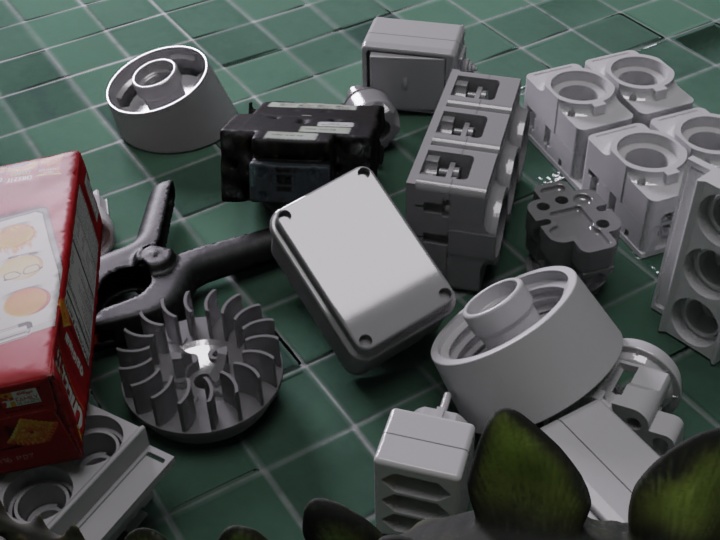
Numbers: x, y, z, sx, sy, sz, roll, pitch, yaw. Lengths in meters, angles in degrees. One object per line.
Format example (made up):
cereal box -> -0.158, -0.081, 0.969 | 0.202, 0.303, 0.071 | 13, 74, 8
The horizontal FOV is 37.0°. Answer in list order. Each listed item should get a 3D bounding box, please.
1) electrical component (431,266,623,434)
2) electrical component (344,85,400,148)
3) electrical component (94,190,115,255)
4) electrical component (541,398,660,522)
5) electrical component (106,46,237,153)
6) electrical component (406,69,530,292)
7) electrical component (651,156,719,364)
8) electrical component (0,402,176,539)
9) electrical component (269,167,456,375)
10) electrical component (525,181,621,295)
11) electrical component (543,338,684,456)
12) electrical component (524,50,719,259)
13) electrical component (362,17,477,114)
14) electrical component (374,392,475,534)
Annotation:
electrical component -> 0.093, 0.040, 0.637 | 0.108, 0.060, 0.108 | -31, 14, 9
electrical component -> 0.006, -0.131, 0.891 | 0.043, 0.043, 0.062 | -12, 41, -12
electrical component -> -0.201, -0.035, 0.791 | 0.040, 0.040, 0.046 | -9, 36, -9
electrical component -> 0.125, 0.121, 0.583 | 0.061, 0.061, 0.096 | -22, 45, -22
electrical component -> -0.162, -0.142, 0.912 | 0.099, 0.064, 0.099 | -10, 46, 10
electrical component -> 0.080, -0.067, 0.779 | 0.062, 0.089, 0.150 | 9, 42, 12
electrical component -> 0.238, -0.009, 0.684 | 0.063, 0.121, 0.079 | -29, 48, -31
electrical component -> -0.165, 0.136, 0.573 | 0.079, 0.063, 0.121 | 20, 45, 23
electrical component -> 0.000, 0.000, 0.689 | 0.078, 0.057, 0.113 | -30, 76, -15
electrical component -> 0.145, -0.015, 0.743 | 0.058, 0.057, 0.078 | -14, 42, -13
electrical component -> 0.155, 0.078, 0.635 | 0.078, 0.058, 0.057 | 14, 44, 28
electrical component -> 0.216, -0.100, 0.836 | 0.105, 0.060, 0.186 | -16, 43, -16
electrical component -> 0.052, -0.172, 0.923 | 0.096, 0.061, 0.061 | 8, 42, 11
electrical component -> 0.041, 0.103, 0.603 | 0.047, 0.065, 0.076 | 10, 43, 13
